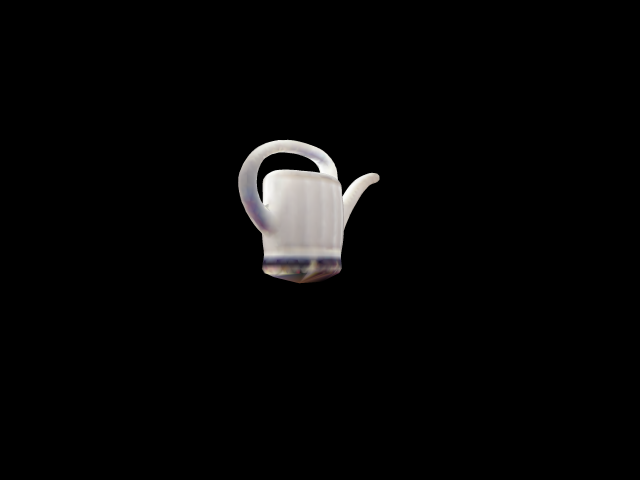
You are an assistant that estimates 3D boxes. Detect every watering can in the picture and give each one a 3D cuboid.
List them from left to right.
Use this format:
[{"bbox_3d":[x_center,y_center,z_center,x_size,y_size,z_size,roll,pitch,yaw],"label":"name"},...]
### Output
[{"bbox_3d":[0.003,-0.043,0.850,0.103,0.225,0.347,-5,-6,40],"label":"watering can"}]
